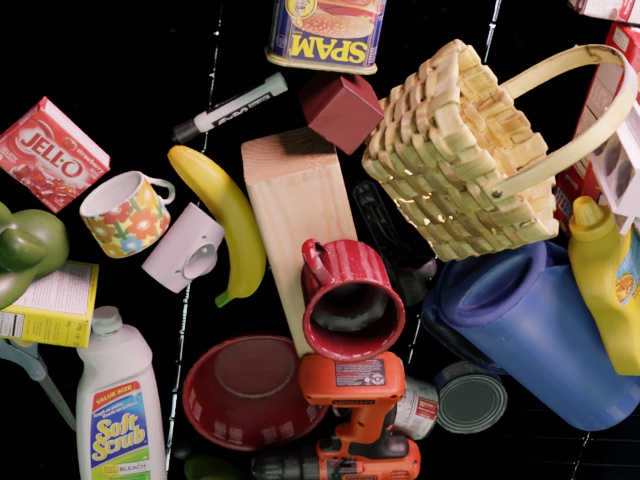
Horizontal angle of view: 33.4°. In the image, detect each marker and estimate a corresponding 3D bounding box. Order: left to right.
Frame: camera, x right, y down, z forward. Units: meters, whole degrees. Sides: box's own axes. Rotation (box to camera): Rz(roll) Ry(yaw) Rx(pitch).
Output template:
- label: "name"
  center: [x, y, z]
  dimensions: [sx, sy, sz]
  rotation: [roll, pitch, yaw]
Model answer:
- label: "marker"
  center: [-0.087, -0.123, 1.008]
  dimensions: [0.121, 0.020, 0.020]
  rotation: [-26, 121, 9]

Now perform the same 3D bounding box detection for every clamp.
- label: "clamp"
  center: [-0.068, 0.282, 1.248]
  dimensions: [0.210, 0.036, 0.164]
  rotation: [-13, 123, 5]
- label: "clamp"
  center: [0.081, 0.024, 1.058]
  dimensions: [0.039, 0.120, 0.171]
  rotation: [-29, 146, -4]

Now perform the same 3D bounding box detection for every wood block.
- label: "wood block"
  center: [-0.008, 0.001, 1.053]
  dimensions: [0.090, 0.091, 0.206]
  rotation: [-14, 122, 1]

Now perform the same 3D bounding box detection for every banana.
- label: "banana"
  center: [-0.094, -0.012, 1.065]
  dimensions: [0.069, 0.037, 0.198]
  rotation: [-13, 122, 1]

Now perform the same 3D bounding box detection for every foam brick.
- label: "foam brick"
  center: [0.019, -0.125, 0.986]
  dimensions: [0.053, 0.078, 0.051]
  rotation: [34, 110, -24]

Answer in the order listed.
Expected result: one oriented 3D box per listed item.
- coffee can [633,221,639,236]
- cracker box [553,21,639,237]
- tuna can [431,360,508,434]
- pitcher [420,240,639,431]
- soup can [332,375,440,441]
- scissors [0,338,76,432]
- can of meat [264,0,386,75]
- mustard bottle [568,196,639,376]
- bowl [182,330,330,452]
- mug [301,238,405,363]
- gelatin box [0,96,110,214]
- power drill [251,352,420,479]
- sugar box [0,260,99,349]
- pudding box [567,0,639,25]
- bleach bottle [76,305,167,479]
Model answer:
- label: "coffee can"
  center: [0.369, 0.013, 1.019]
  dimensions: [0.103, 0.103, 0.140]
  rotation: [-28, 123, 10]
- label: "cracker box"
  center: [0.339, -0.097, 1.047]
  dimensions: [0.164, 0.072, 0.214]
  rotation: [6, 121, -10]
- label: "tuna can"
  center: [0.168, 0.178, 1.216]
  dimensions: [0.086, 0.034, 0.086]
  rotation: [-3, 121, -6]
- label: "pitcher"
  center: [0.233, 0.102, 1.132]
  dimensions: [0.145, 0.149, 0.242]
  rotation: [-49, 120, -4]
- label: "soup can"
  center: [0.073, 0.178, 1.184]
  dimensions: [0.102, 0.068, 0.069]
  rotation: [20, 117, -19]
- label: "scissors"
  center: [-0.322, 0.136, 1.139]
  dimensions: [0.096, 0.016, 0.202]
  rotation: [-6, 122, -1]
- label: "can of meat"
  center: [0.007, -0.200, 0.952]
  dimensions: [0.102, 0.057, 0.084]
  rotation: [5, 118, -11]
- label: "mustard bottle"
  center: [0.284, 0.035, 1.026]
  dimensions: [0.058, 0.096, 0.191]
  rotation: [-2, 131, 40]
- label: "bowl"
  center: [-0.069, 0.152, 1.158]
  dimensions: [0.162, 0.055, 0.162]
  rotation: [-3, 122, -5]
- label: "mug"
  center: [0.019, 0.045, 0.979]
  dimensions: [0.093, 0.081, 0.117]
  rotation: [-34, 120, 13]
- label: "gelatin box"
  center: [-0.255, -0.079, 1.007]
  dimensions: [0.073, 0.030, 0.089]
  rotation: [-37, 119, 15]
- label: "power drill"
  center: [0.016, 0.195, 1.113]
  dimensions: [0.184, 0.057, 0.188]
  rotation: [-3, 137, -3]
- label: "sugar box"
  center: [-0.310, 0.053, 1.043]
  dimensions: [0.176, 0.093, 0.048]
  rotation: [7, 124, -11]
- label: "pudding box"
  center: [0.294, -0.244, 0.972]
  dimensions: [0.113, 0.039, 0.090]
  rotation: [5, 120, -12]
- label: "bleach bottle"
  center: [-0.225, 0.184, 1.155]
  dimensions: [0.102, 0.068, 0.251]
  rotation: [-5, 120, -5]
